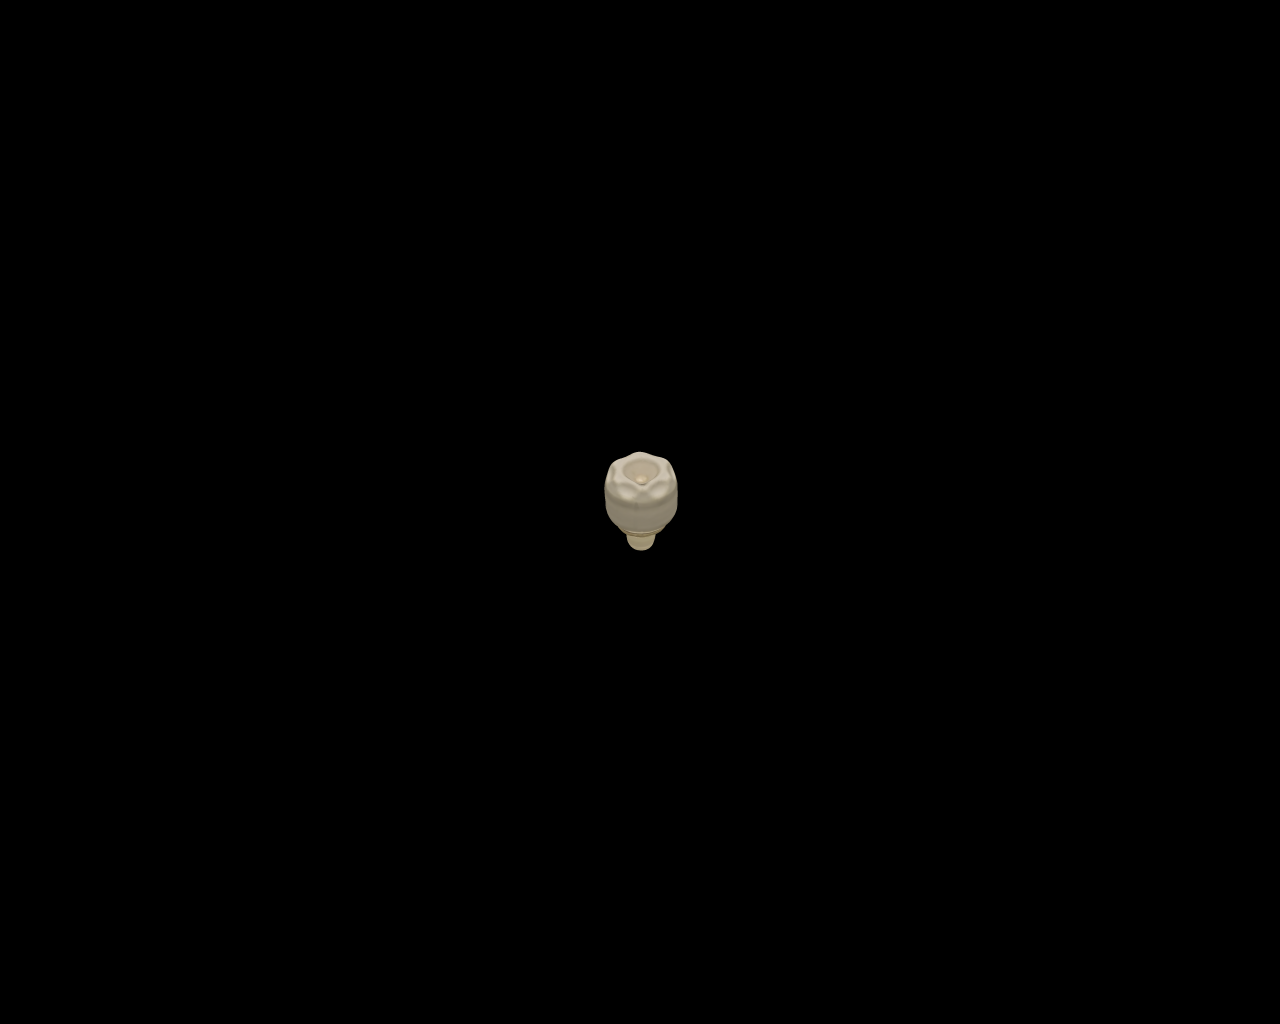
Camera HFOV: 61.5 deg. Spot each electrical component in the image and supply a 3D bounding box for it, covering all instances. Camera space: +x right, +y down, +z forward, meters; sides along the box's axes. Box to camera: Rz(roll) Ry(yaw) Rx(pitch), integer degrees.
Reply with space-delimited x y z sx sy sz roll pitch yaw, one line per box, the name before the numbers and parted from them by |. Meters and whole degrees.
electrical component | 0.001 -0.003 0.650 0.043 0.062 0.043 0 40 0
